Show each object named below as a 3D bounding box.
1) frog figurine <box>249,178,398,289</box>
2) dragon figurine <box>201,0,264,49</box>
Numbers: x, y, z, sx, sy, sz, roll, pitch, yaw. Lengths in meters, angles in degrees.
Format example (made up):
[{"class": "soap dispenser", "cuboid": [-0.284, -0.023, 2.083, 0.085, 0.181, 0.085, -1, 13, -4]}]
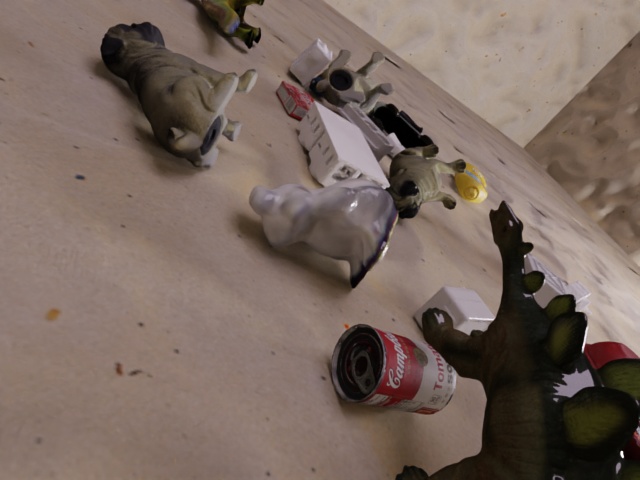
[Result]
[{"class": "frog figurine", "cuboid": [0.002, -0.030, 0.589, 0.159, 0.123, 0.136, 30, -7, -1]}, {"class": "dragon figurine", "cuboid": [-0.236, -0.500, 1.068, 0.242, 0.120, 0.418, 20, 26, -3]}]
